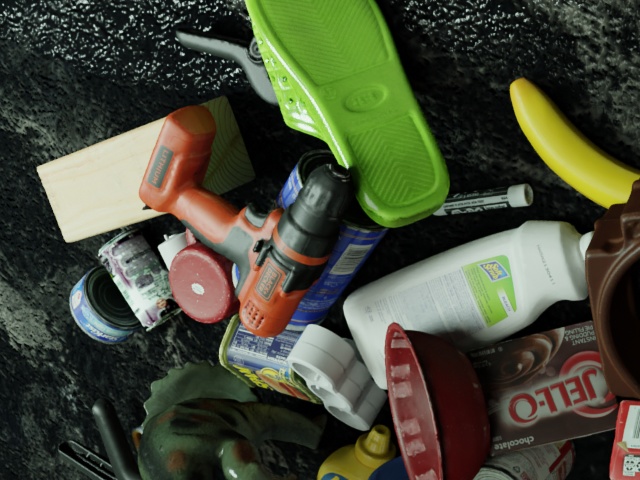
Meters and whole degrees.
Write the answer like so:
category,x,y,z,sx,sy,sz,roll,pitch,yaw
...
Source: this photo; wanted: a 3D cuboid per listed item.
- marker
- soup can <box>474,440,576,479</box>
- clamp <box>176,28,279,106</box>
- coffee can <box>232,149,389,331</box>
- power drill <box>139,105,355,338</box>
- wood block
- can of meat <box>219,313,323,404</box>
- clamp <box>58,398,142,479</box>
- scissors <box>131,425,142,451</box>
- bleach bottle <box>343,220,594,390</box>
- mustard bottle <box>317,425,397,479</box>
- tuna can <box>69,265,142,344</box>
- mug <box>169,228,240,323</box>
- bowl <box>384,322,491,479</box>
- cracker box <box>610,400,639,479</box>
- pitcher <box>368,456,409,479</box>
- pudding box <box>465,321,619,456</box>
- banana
category,x,y,z,sx,sy,sz,roll,pitch,yaw
marker,0.128,-0.033,0.933,0.121,0.020,0.020,-7,103,37
soup can,0.174,0.205,0.938,0.069,0.102,0.068,14,116,31
clamp,-0.059,-0.178,0.996,0.120,0.039,0.171,-40,83,39
coffee can,-0.006,0.001,0.988,0.103,0.102,0.140,44,127,14
power drill,-0.066,-0.032,0.919,0.188,0.057,0.185,44,126,22
wood block,-0.180,-0.069,1.092,0.207,0.090,0.090,-14,100,38
can of meat,-0.038,0.119,1.062,0.084,0.102,0.057,12,70,28
clamp,-0.232,0.292,1.294,0.210,0.036,0.165,46,139,11
scissors,-0.146,0.284,1.251,0.202,0.016,0.096,43,127,14
bleach bottle,0.143,0.051,0.928,0.251,0.068,0.102,-23,95,36
mustard bottle,0.040,0.266,1.085,0.096,0.058,0.192,27,121,22
tuna can,-0.232,0.071,1.186,0.034,0.086,0.086,-42,82,36
mug,-0.101,0.023,1.076,0.093,0.081,0.117,-11,101,38
bowl,0.101,0.143,0.891,0.162,0.055,0.162,169,90,-82
cracker box,0.326,0.198,0.776,0.164,0.072,0.213,-3,143,36
pitcher,0.122,0.329,1.003,0.145,0.149,0.243,-136,34,-71
pudding box,0.187,0.125,0.892,0.113,0.039,0.090,-15,74,9
banana,0.229,-0.062,0.841,0.198,0.037,0.070,28,103,23
